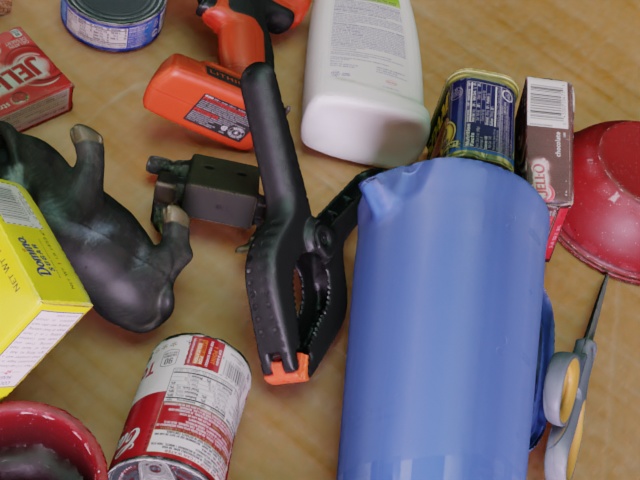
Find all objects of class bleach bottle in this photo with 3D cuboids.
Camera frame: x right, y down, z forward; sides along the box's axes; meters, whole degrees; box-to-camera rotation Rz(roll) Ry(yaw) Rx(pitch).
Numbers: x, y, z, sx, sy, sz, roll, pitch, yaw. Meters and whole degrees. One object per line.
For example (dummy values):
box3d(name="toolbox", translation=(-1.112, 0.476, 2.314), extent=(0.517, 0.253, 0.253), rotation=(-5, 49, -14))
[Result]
box3d(name="bleach bottle", translation=(0.042, -0.175, 0.897), extent=(0.102, 0.068, 0.250), rotation=(12, 49, -7))

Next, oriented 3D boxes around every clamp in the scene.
box3d(name="clamp", translation=(-0.005, 0.001, 0.740), extent=(0.164, 0.036, 0.210), rotation=(28, 57, -49))

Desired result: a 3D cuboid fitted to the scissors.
box3d(name="scissors", translation=(0.179, 0.072, 0.736), extent=(0.016, 0.096, 0.201), rotation=(3, 50, 24))

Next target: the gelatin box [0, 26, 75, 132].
box3d(name="gelatin box", translation=(-0.240, -0.114, 0.795), extent=(0.089, 0.030, 0.073), rotation=(-31, 67, -31))

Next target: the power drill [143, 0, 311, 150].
box3d(name="power drill", translation=(-0.090, -0.174, 0.835), extent=(0.184, 0.057, 0.187), rotation=(21, 52, -26))

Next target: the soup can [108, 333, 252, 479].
box3d(name="soup can", translation=(-0.081, 0.113, 0.631), extent=(0.068, 0.069, 0.102), rotation=(16, 40, -3))

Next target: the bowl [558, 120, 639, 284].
box3d(name="bowl", translation=(0.256, -0.044, 0.859), extent=(0.162, 0.055, 0.162), rotation=(7, 53, -9))

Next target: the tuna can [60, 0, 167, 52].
box3d(name="tuna can", translation=(-0.169, -0.194, 0.872), extent=(0.086, 0.034, 0.086), rotation=(7, 52, -10))

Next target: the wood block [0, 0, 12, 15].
box3d(name="wood block", translation=(-0.333, -0.267, 0.848), extent=(0.090, 0.090, 0.206), rotation=(-25, 64, -29))

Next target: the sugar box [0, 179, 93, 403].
box3d(name="sugar box", translation=(-0.210, 0.056, 0.589), extent=(0.093, 0.176, 0.048), rotation=(55, 19, 25))

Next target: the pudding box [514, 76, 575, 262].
box3d(name="pudding box", translation=(0.165, -0.052, 0.805), extent=(0.039, 0.090, 0.113), rotation=(7, 61, 3))

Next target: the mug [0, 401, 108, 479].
box3d(name="mug", translation=(-0.170, 0.156, 0.576), extent=(0.093, 0.082, 0.117), rotation=(28, 51, 6))

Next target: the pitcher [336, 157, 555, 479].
box3d(name="pitcher", translation=(0.084, 0.082, 0.682), extent=(0.149, 0.145, 0.242), rotation=(6, 55, 5))

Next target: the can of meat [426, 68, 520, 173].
box3d(name="can of meat", translation=(0.112, -0.063, 0.806), extent=(0.057, 0.102, 0.084), rotation=(11, 54, -3))
